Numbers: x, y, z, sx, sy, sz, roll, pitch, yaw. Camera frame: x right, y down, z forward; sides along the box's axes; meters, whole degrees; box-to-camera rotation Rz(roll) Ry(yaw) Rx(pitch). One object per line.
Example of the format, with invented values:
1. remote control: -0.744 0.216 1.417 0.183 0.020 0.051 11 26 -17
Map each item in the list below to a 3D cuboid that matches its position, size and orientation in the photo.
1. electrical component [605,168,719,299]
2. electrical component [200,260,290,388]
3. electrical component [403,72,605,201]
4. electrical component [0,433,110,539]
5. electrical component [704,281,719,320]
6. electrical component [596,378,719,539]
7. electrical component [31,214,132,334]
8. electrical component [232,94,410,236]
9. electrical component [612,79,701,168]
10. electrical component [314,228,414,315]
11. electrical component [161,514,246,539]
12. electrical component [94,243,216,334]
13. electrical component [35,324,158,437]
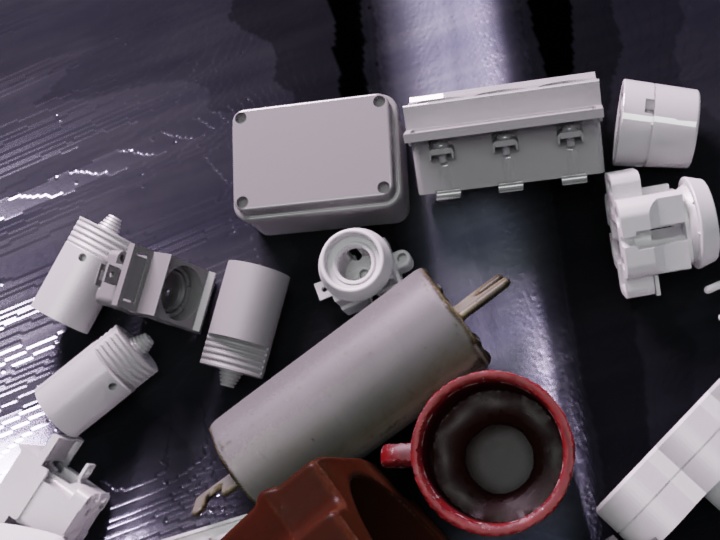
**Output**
1. electrical component: 0.187 -0.026 0.666 0.057 0.058 0.078 -10 101 5
2. electrical component: -0.078 0.038 0.716 0.043 0.043 0.081 12 80 14
3. electrical component: 0.094 -0.086 0.694 0.121 0.078 0.063 -6 105 11
4. electrical component: -0.207 0.153 0.718 0.064 0.042 0.081 31 86 15
5. electrical component: 0.250 0.006 0.652 0.079 0.043 0.077 -24 75 2
6. electrical component: 0.213 0.118 0.632 0.138 0.052 0.074 -46 73 -1
7. electrical component: -0.190 -0.001 0.748 0.043 0.043 0.081 26 84 16
8. electrical component: -0.026 -0.070 0.723 0.113 0.057 0.078 -5 76 11
9. electrical component: 0.188 -0.092 0.685 0.047 0.055 0.055 7 79 10
10. electrical component: 0.000 0.000 0.702 0.066 0.055 0.048 -23 74 6
11. electrical component: -0.118 0.207 0.675 0.121 0.063 0.078 -18 74 7
12. electrical component: -0.139 0.012 0.722 0.064 0.081 0.042 9 78 36
13. electrical component: -0.174 0.071 0.728 0.081 0.043 0.043 -39 73 1
